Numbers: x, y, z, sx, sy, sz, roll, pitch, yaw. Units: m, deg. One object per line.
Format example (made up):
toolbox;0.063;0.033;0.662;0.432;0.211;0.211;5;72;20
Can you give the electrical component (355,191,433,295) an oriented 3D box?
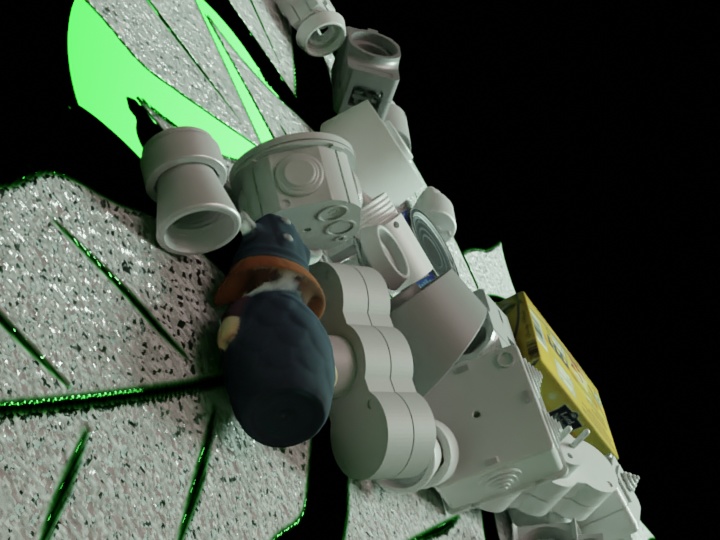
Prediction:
electrical component;0.019;-0.026;0.848;0.081;0.043;0.043;59;18;-6

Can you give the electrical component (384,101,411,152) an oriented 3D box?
electrical component;0.024;-0.137;1.032;0.043;0.043;0.081;50;21;-32

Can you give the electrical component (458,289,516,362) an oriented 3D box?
electrical component;0.103;0.068;0.927;0.056;0.050;0.089;45;23;-42

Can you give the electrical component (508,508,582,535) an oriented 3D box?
electrical component;0.144;0.214;0.829;0.079;0.043;0.077;21;43;-64

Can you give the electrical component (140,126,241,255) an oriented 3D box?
electrical component;-0.091;-0.042;0.571;0.045;0.045;0.055;34;31;-55

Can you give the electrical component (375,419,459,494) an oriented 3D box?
electrical component;0.035;0.116;0.675;0.045;0.045;0.055;66;18;15

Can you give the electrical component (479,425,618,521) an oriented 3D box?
electrical component;0.141;0.141;0.800;0.138;0.073;0.052;14;35;-34

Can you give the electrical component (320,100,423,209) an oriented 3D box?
electrical component;0.010;-0.096;0.937;0.099;0.064;0.099;56;5;-7

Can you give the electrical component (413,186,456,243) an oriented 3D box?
electrical component;0.071;-0.056;1.043;0.040;0.040;0.078;51;20;-29

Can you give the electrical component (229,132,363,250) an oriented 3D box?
electrical component;-0.038;-0.046;0.668;0.080;0.080;0.051;30;41;-59

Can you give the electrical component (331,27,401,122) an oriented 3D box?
electrical component;0.005;-0.186;1.003;0.050;0.055;0.089;13;35;-12

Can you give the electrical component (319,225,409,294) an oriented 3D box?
electrical component;0.000;0.000;0.738;0.066;0.055;0.048;44;25;-43

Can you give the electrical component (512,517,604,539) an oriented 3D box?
electrical component;0.135;0.215;0.762;0.042;0.081;0.063;-75;156;-65

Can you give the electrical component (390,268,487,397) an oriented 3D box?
electrical component;0.038;0.046;0.710;0.064;0.099;0.099;55;18;1

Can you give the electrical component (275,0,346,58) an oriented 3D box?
electrical component;-0.043;-0.229;0.988;0.066;0.048;0.055;31;27;-57

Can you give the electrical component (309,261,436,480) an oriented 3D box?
electrical component;-0.012;0.057;0.629;0.074;0.052;0.138;6;53;-39

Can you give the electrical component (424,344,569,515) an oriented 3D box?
electrical component;0.085;0.108;0.740;0.048;0.100;0.099;59;12;-54

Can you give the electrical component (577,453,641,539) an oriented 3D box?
electrical component;0.193;0.200;0.896;0.061;0.096;0.062;62;17;2
